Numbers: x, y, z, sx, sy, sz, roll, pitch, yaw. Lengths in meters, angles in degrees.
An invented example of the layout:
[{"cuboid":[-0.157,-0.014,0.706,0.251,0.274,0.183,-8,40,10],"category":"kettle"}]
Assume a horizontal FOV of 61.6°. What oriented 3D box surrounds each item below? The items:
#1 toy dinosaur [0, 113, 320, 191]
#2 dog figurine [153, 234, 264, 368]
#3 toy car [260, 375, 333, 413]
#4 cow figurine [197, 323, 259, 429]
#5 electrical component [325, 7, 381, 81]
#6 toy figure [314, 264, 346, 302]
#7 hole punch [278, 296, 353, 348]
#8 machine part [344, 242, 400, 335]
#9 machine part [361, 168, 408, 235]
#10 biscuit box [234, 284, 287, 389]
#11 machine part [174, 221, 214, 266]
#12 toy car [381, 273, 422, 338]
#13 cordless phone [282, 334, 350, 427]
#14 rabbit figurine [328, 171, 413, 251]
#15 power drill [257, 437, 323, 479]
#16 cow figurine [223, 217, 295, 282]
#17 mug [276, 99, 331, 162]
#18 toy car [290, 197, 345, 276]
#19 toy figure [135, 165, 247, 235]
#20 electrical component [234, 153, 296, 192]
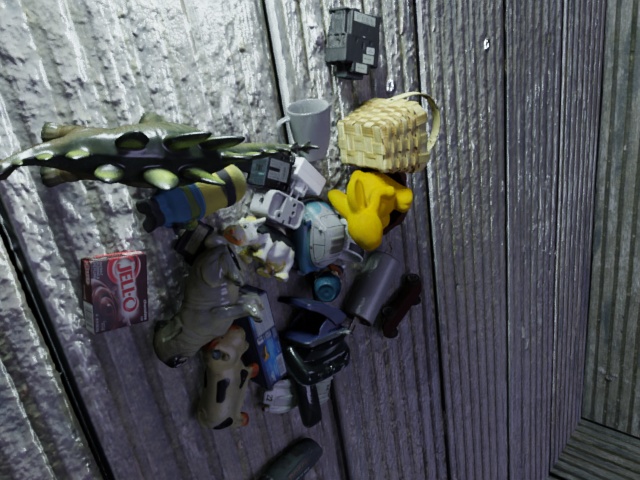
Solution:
[{"cuboid":[-0.211,-0.118,0.756,0.471,0.199,0.105,-18,116,-43],"category":"toy dinosaur"},{"cuboid":[-0.206,0.100,0.877,0.191,0.121,0.172,-24,88,0],"category":"dog figurine"},{"cuboid":[-0.049,0.324,1.157,0.201,0.056,0.073,7,94,-49],"category":"toy car"},{"cuboid":[-0.178,0.247,0.977,0.127,0.086,0.194,9,94,-55],"category":"cow figurine"},{"cuboid":[0.068,-0.399,1.105,0.115,0.058,0.134,-5,104,-46],"category":"electrical component"},{"cuboid":[0.023,0.085,1.152,0.057,0.064,0.154,53,15,-8],"category":"toy figure"},{"cuboid":[-0.017,0.156,1.100,0.116,0.142,0.092,-11,98,-40],"category":"hole punch"},{"cuboid":[0.125,0.115,1.285,0.079,0.079,0.243,46,64,-44],"category":"machine part"},{"cuboid":[0.141,-0.100,1.265,0.179,0.056,0.179,-14,109,-45],"category":"machine part"},{"cuboid":[-0.121,0.188,1.037,0.059,0.063,0.202,-34,124,-39],"category":"biscuit box"},{"cuboid":[-0.191,0.021,0.937,0.138,0.039,0.084,41,61,-44],"category":"machine part"},{"cuboid":[0.210,0.172,1.414,0.202,0.053,0.089,-45,140,-37],"category":"toy car"},{"cuboid":[0.004,0.286,1.123,0.146,0.089,0.184,-17,102,-42],"category":"cordless phone"},{"cuboid":[0.101,-0.061,1.092,0.162,0.122,0.173,41,47,-27],"category":"rabbit figurine"},{"cuboid":[-0.071,0.568,1.186,0.232,0.086,0.207,-41,120,-38],"category":"power drill"},{"cuboid":[-0.106,0.001,1.002,0.167,0.068,0.098,49,58,-47],"category":"cow figurine"},{"cuboid":[-0.027,-0.204,1.035,0.109,0.081,0.107,-24,126,-21],"category":"mug"},{"cuboid":[-0.002,-0.003,1.093,0.109,0.103,0.161,-9,105,-46],"category":"toy car"},{"cuboid":[-0.199,-0.066,0.864,0.180,0.089,0.082,-29,126,-43],"category":"toy figure"},{"cuboid":[-0.103,-0.134,0.987,0.119,0.048,0.074,15,87,-51],"category":"electrical component"}]
